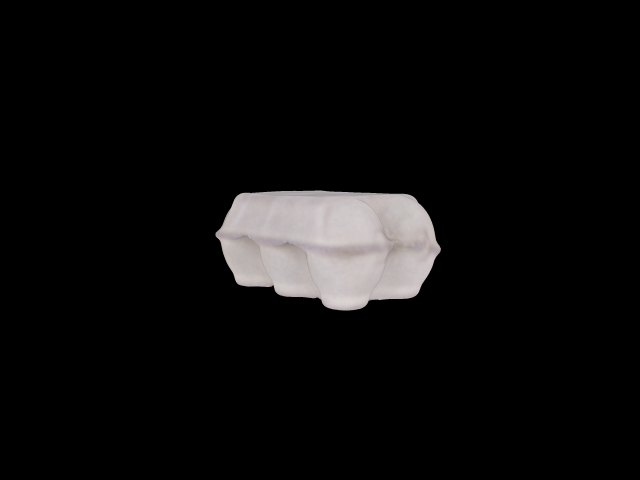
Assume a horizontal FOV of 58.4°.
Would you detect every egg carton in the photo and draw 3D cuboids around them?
[{"bbox_3d":[0.004,0.001,0.400,0.107,0.069,0.149,-6,9,-42],"label":"egg carton"}]
